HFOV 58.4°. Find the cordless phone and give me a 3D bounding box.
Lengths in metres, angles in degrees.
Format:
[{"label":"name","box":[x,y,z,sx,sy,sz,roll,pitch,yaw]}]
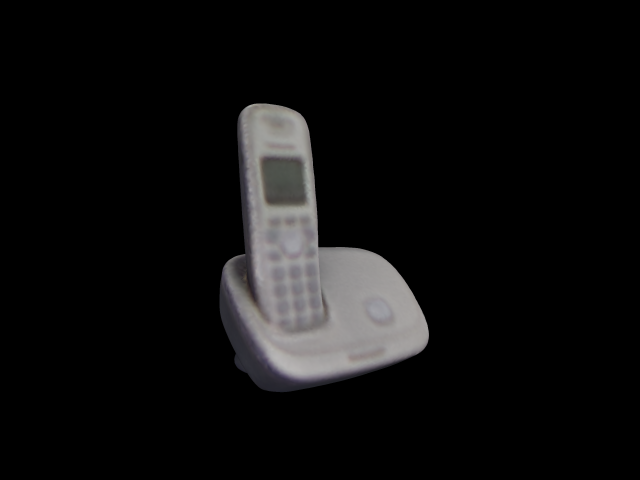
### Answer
[{"label":"cordless phone","box":[0.004,0.001,0.400,0.148,0.185,0.093,-4,6,-39]}]
